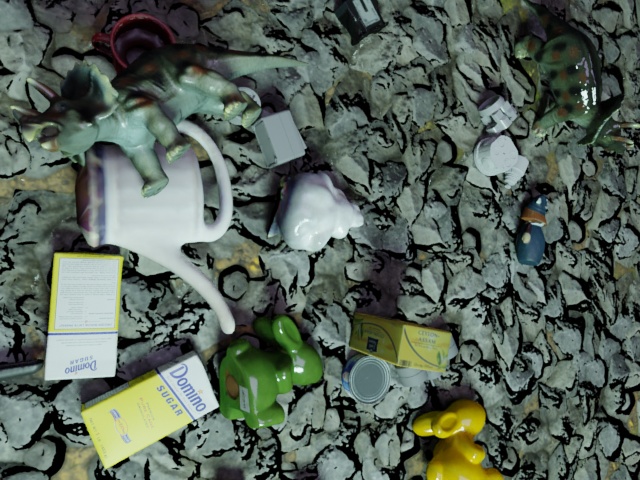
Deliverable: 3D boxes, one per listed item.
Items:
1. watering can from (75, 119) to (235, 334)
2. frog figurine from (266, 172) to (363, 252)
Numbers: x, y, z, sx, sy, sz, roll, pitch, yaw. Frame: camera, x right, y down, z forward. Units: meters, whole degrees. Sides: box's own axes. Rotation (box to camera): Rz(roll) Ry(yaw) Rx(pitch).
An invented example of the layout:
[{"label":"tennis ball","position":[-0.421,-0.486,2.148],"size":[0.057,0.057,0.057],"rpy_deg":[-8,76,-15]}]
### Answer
[{"label":"watering can","position":[-0.233,-0.028,0.754],"size":[0.225,0.102,0.352],"rpy_deg":[-2,71,-24]},{"label":"frog figurine","position":[0.003,-0.044,0.869],"size":[0.159,0.120,0.140],"rpy_deg":[13,62,-11]}]
